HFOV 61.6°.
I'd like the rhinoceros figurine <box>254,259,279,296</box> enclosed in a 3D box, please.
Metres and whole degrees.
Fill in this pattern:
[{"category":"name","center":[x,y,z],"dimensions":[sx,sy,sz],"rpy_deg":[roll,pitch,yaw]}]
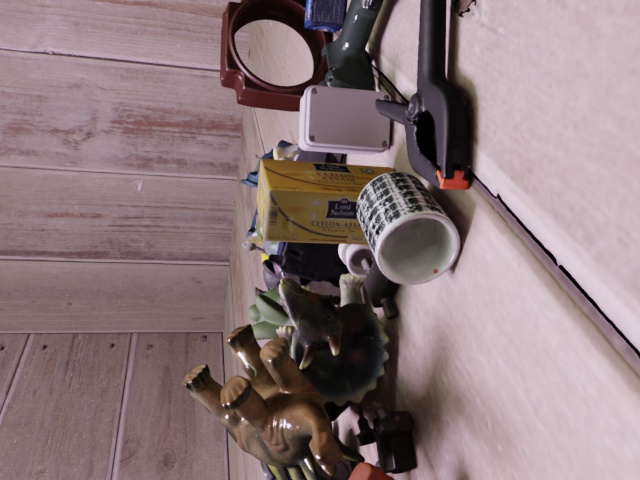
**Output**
[{"category":"rhinoceros figurine","center":[-0.072,0.098,1.097],"dimensions":[0.073,0.112,0.190],"rpy_deg":[-46,-48,-64]}]

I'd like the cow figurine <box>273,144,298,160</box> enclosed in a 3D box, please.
[{"category":"cow figurine","center":[-0.025,-0.098,1.000],"dimensions":[0.068,0.098,0.167],"rpy_deg":[-118,14,-54]}]

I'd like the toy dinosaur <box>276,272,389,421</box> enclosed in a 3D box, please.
[{"category":"toy dinosaur","center":[0.004,0.184,0.762],"dimensions":[0.404,0.131,0.192],"rpy_deg":[96,172,-47]}]

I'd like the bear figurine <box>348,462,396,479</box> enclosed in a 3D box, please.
[{"category":"bear figurine","center":[0.049,0.293,0.549],"dimensions":[0.120,0.132,0.196],"rpy_deg":[-66,12,-19]}]

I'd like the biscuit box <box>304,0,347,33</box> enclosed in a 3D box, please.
[{"category":"biscuit box","center":[0.015,-0.464,0.918],"dimensions":[0.059,0.063,0.202],"rpy_deg":[-130,44,-72]}]

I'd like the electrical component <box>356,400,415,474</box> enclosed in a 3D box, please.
[{"category":"electrical component","center":[0.073,0.225,0.614],"dimensions":[0.102,0.045,0.078],"rpy_deg":[123,148,-64]}]

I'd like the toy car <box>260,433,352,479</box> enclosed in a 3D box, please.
[{"category":"toy car","center":[-0.007,0.331,0.784],"dimensions":[0.103,0.161,0.109],"rpy_deg":[-48,17,4]}]

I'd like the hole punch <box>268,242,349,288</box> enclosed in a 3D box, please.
[{"category":"hole punch","center":[-0.002,-0.002,0.790],"dimensions":[0.092,0.142,0.115],"rpy_deg":[-128,56,-67]}]

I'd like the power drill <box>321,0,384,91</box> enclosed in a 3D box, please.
[{"category":"power drill","center":[0.061,-0.289,0.674],"dimensions":[0.207,0.086,0.232],"rpy_deg":[102,165,-48]}]

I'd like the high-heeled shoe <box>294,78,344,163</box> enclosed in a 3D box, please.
[{"category":"high-heeled shoe","center":[0.009,-0.151,0.911],"dimensions":[0.248,0.086,0.145],"rpy_deg":[93,-165,-52]}]

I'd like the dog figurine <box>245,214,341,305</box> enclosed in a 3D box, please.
[{"category":"dog figurine","center":[-0.055,0.024,0.937],"dimensions":[0.219,0.108,0.191],"rpy_deg":[15,116,64]}]

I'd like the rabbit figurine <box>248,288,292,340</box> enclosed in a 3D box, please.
[{"category":"rabbit figurine","center":[-0.049,0.136,0.960],"dimensions":[0.170,0.159,0.121],"rpy_deg":[14,92,60]}]

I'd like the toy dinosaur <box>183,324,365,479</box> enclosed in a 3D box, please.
[{"category":"toy dinosaur","center":[-0.065,0.208,0.637],"dimensions":[0.198,0.105,0.471],"rpy_deg":[56,160,-8]}]

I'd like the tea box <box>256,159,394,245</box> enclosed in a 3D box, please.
[{"category":"tea box","center":[0.014,-0.045,0.635],"dimensions":[0.098,0.170,0.068],"rpy_deg":[-114,28,-58]}]

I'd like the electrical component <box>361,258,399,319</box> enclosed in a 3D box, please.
[{"category":"electrical component","center":[0.077,0.048,0.660],"dimensions":[0.063,0.021,0.094],"rpy_deg":[109,151,-44]}]

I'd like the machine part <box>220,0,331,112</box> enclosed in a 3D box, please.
[{"category":"machine part","center":[-0.082,-0.350,1.001],"dimensions":[0.087,0.201,0.201],"rpy_deg":[154,118,-72]}]

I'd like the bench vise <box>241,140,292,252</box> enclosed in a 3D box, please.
[{"category":"bench vise","center":[-0.104,-0.093,1.123],"dimensions":[0.224,0.129,0.240],"rpy_deg":[-132,63,-84]}]
